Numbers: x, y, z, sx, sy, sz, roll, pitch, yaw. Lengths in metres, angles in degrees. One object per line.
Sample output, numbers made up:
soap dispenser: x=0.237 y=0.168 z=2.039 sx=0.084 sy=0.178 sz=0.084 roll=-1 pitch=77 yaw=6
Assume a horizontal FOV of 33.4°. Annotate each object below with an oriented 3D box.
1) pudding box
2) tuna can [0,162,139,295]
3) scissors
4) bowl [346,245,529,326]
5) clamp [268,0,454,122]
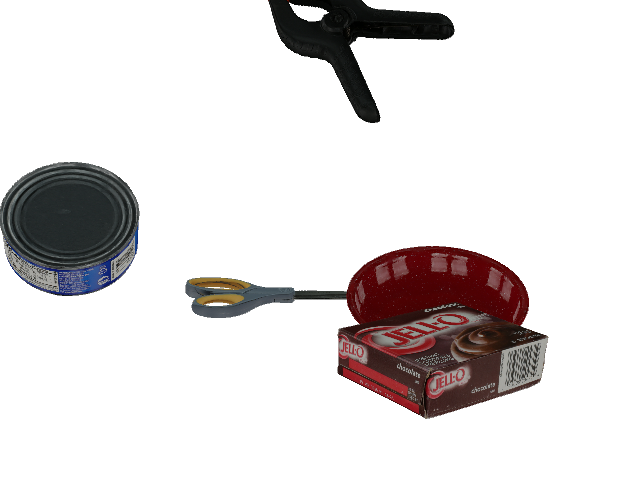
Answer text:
pudding box: x=0.081 y=0.077 z=0.715 sx=0.113 sy=0.039 sz=0.090 roll=-7 pitch=18 yaw=-37
tuna can: x=-0.159 y=-0.007 z=0.680 sx=0.086 sy=0.086 sz=0.034 roll=0 pitch=-38 yaw=-10
scissors: x=-0.048 y=0.064 z=1.122 sx=0.202 sy=0.016 sz=0.096 roll=5 pitch=20 yaw=8
bowl: x=0.104 y=0.070 z=0.962 sx=0.162 sy=0.055 sz=0.162 roll=-1 pitch=33 yaw=1
clamp: x=0.028 y=-0.188 z=0.932 sx=0.120 sy=0.171 sz=0.039 roll=-39 pitch=-21 yaw=-18
